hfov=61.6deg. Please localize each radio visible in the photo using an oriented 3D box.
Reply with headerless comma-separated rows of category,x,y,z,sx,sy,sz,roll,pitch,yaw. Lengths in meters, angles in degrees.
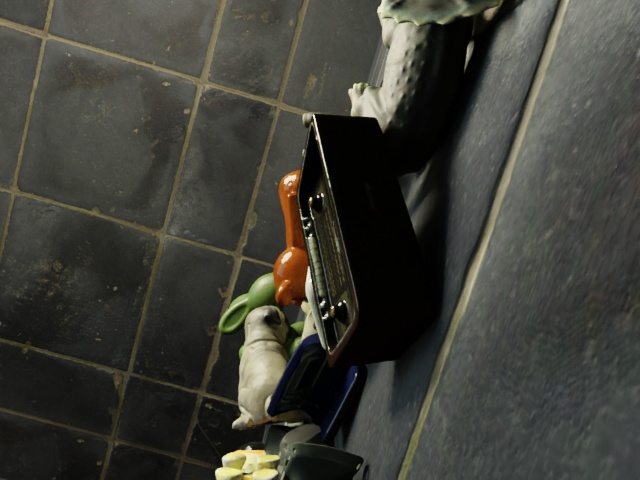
radio,0.032,0.000,0.523,0.131,0.073,0.230,108,157,-53

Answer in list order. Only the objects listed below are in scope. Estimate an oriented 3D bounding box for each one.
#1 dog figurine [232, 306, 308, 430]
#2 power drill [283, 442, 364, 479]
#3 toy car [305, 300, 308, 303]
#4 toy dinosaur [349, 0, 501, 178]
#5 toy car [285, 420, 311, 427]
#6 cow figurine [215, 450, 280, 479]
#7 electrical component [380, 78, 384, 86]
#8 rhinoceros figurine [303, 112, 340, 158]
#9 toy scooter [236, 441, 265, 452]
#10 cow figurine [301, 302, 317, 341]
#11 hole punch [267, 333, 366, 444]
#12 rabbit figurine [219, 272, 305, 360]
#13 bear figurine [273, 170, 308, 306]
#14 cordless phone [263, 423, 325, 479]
dog figurine,-0.080,0.182,0.815,0.172,0.121,0.190,133,133,-62
power drill,-0.010,0.295,0.476,0.231,0.086,0.207,105,172,-57
toy car,0.018,0.076,1.020,0.103,0.109,0.161,-49,-5,10
toy dinosaur,0.096,-0.158,0.580,0.192,0.131,0.404,-77,-2,-62
toy car,-0.037,0.325,0.870,0.202,0.056,0.073,-87,-10,-76
cow figurine,-0.083,0.299,0.624,0.167,0.068,0.098,109,164,-78
electrical component,0.125,-0.229,0.943,0.134,0.058,0.115,116,172,-73
rhinoceros figurine,0.041,-0.136,0.795,0.190,0.112,0.073,21,-114,-70
toy scooter,-0.084,0.419,0.853,0.135,0.075,0.183,-97,-14,-54
cow figurine,0.012,0.127,0.846,0.194,0.085,0.127,114,173,-54
hole punch,-0.004,0.178,0.690,0.116,0.092,0.142,-70,3,-83
rabbit figurine,-0.094,0.139,0.975,0.121,0.159,0.170,-65,-28,-76
bear figurine,-0.006,-0.002,0.780,0.120,0.132,0.196,34,-127,-71
cordless phone,-0.025,0.329,0.674,0.184,0.089,0.146,-136,62,-74
